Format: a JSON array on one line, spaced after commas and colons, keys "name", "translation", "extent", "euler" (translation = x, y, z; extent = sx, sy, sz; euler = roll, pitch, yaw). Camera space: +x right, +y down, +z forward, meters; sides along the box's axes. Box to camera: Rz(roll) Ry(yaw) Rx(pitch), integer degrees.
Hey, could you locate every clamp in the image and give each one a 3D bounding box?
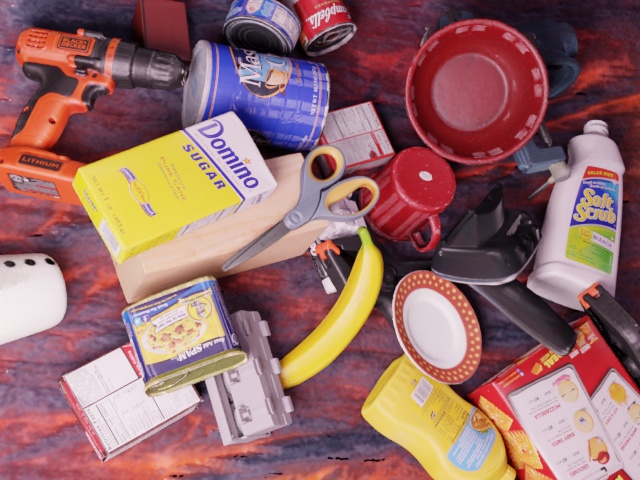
[{"name": "clamp", "translation": [0.365, 0.143, 1.210], "extent": [0.036, 0.164, 0.210], "euler": [-35, 75, -6]}, {"name": "clamp", "translation": [0.069, 0.055, 1.171], "extent": [0.171, 0.039, 0.120], "euler": [20, 59, -23]}]

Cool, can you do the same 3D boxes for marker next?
[{"name": "marker", "translation": [-0.008, 0.001, 1.180], "extent": [0.020, 0.020, 0.121], "euler": [-18, 77, -27]}]

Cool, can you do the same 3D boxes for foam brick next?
[{"name": "foam brick", "translation": [-0.177, -0.221, 1.184], "extent": [0.051, 0.053, 0.078], "euler": [0, 70, -22]}]

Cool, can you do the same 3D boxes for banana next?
[{"name": "banana", "translation": [0.014, 0.080, 1.113], "extent": [0.069, 0.037, 0.198], "euler": [29, 94, -27]}]

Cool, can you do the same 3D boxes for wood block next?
[{"name": "wood block", "translation": [-0.109, -0.015, 1.106], "extent": [0.205, 0.091, 0.090], "euler": [-15, 75, -26]}]

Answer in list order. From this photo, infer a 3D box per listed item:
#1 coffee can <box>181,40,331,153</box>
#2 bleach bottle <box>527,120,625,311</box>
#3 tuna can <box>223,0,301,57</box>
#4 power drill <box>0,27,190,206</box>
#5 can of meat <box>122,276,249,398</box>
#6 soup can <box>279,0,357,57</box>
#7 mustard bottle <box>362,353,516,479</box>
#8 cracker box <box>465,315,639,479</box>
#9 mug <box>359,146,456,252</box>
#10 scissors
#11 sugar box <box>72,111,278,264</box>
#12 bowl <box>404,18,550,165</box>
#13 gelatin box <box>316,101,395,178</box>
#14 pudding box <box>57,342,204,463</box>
[{"name": "coffee can", "translation": [-0.072, -0.156, 1.171], "extent": [0.140, 0.103, 0.103], "euler": [8, 67, -19]}, {"name": "bleach bottle", "translation": [0.320, -0.042, 1.308], "extent": [0.102, 0.068, 0.250], "euler": [22, 61, -14]}, {"name": "tuna can", "translation": [-0.067, -0.238, 1.216], "extent": [0.086, 0.086, 0.033], "euler": [25, 63, -11]}, {"name": "power drill", "translation": [-0.242, -0.129, 1.095], "extent": [0.184, 0.057, 0.187], "euler": [10, 63, 6]}, {"name": "can of meat", "translation": [-0.130, 0.091, 1.015], "extent": [0.102, 0.057, 0.084], "euler": [-20, 73, -5]}, {"name": "soup can", "translation": [-0.008, -0.279, 1.267], "extent": [0.068, 0.069, 0.102], "euler": [-20, 77, -28]}, {"name": "mustard bottle", "translation": [0.139, 0.211, 1.131], "extent": [0.191, 0.058, 0.096], "euler": [42, 45, -2]}, {"name": "cracker box", "translation": [0.288, 0.216, 1.182], "extent": [0.164, 0.072, 0.214], "euler": [-29, 83, -30]}, {"name": "mug", "translation": [0.106, -0.044, 1.209], "extent": [0.093, 0.082, 0.117], "euler": [-11, 74, -26]}, {"name": "scissors", "translation": [-0.029, -0.039, 1.084], "extent": [0.201, 0.016, 0.096], "euler": [-18, 75, -29]}, {"name": "sugar box", "translation": [-0.137, -0.054, 1.031], "extent": [0.176, 0.048, 0.093], "euler": [-26, 81, -27]}, {"name": "bowl", "translation": [0.173, -0.167, 1.205], "extent": [0.162, 0.055, 0.162], "euler": [0, 98, -1]}, {"name": "gelatin box", "translation": [0.034, -0.115, 1.239], "extent": [0.089, 0.030, 0.073], "euler": [-18, 76, -27]}, {"name": "pudding box", "translation": [-0.184, 0.149, 1.039], "extent": [0.113, 0.039, 0.090], "euler": [-27, 81, -28]}]
